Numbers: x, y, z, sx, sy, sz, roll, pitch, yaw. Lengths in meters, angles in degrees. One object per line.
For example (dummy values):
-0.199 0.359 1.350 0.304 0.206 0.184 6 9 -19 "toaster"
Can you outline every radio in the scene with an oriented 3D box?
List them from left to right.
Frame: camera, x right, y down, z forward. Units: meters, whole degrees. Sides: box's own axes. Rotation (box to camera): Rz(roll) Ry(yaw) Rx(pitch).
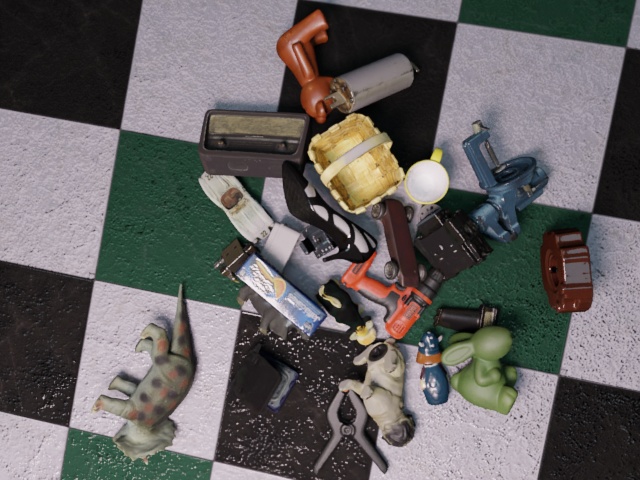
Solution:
-0.139 -0.204 1.145 0.230 0.073 0.131 3 59 6 "radio"

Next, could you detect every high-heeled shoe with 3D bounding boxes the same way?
0.024 -0.061 1.094 0.145 0.086 0.248 -21 86 -34 "high-heeled shoe"

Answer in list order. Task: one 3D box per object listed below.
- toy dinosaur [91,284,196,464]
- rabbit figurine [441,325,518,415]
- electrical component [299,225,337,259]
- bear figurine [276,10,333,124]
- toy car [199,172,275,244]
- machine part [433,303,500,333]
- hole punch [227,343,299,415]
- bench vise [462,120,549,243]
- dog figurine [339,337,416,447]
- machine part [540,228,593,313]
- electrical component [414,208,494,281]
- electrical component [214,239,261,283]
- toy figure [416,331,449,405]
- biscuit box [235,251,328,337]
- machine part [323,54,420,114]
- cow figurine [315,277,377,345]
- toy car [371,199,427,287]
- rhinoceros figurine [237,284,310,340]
-0.352 0.315 1.185 0.192 0.131 0.404 34 90 -9 "toy dinosaur"
0.339 0.242 1.107 0.159 0.121 0.170 14 115 24 "rabbit figurine"
-0.002 -0.003 1.137 0.048 0.119 0.075 -33 85 19 "electrical component"
-0.005 -0.356 1.134 0.132 0.120 0.196 -32 90 2 "bear figurine"
-0.182 -0.081 1.186 0.073 0.056 0.202 -42 87 5 "toy car"
0.314 0.172 1.153 0.139 0.039 0.084 4 100 4 "machine part"
-0.122 0.310 1.182 0.116 0.092 0.142 33 98 34 "hole punch"
0.349 -0.122 1.091 0.224 0.129 0.240 -32 107 -2 "bench vise"
0.158 0.328 1.155 0.172 0.121 0.190 -47 114 -14 "dog figurine"
0.486 0.060 1.070 0.056 0.179 0.179 -5 91 9 "machine part"
0.257 0.003 1.071 0.134 0.058 0.115 51 139 2 "electrical component"
-0.181 0.045 1.187 0.102 0.078 0.045 -46 128 0 "electrical component"
0.238 0.272 1.151 0.058 0.064 0.154 -13 84 43 "toy figure"
-0.078 0.110 1.102 0.202 0.059 0.063 41 89 -4 "biscuit box"
0.108 -0.324 1.107 0.243 0.079 0.079 -30 88 -24 "machine part"
0.060 0.156 1.147 0.068 0.098 0.167 -44 87 -2 "cow figurine"
0.163 0.006 1.119 0.089 0.053 0.202 5 63 -30 "toy car"
-0.093 0.149 1.175 0.190 0.073 0.112 45 91 0 "rhinoceros figurine"
